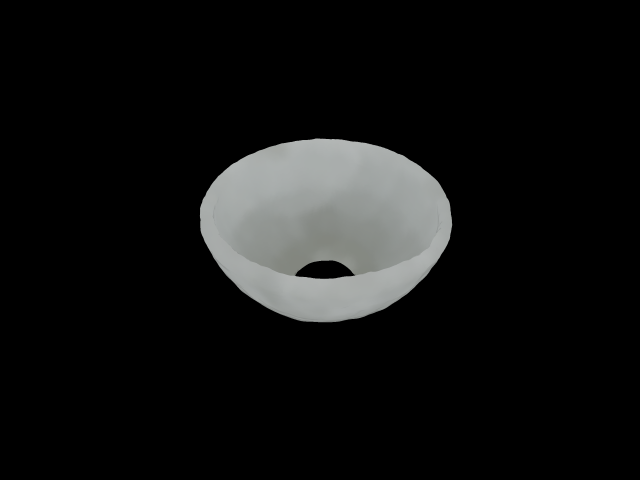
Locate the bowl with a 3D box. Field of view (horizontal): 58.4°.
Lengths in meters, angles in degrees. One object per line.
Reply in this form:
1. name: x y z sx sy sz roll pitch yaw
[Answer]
1. bowl: 0.004 0.001 0.400 0.167 0.075 0.167 0 40 0
